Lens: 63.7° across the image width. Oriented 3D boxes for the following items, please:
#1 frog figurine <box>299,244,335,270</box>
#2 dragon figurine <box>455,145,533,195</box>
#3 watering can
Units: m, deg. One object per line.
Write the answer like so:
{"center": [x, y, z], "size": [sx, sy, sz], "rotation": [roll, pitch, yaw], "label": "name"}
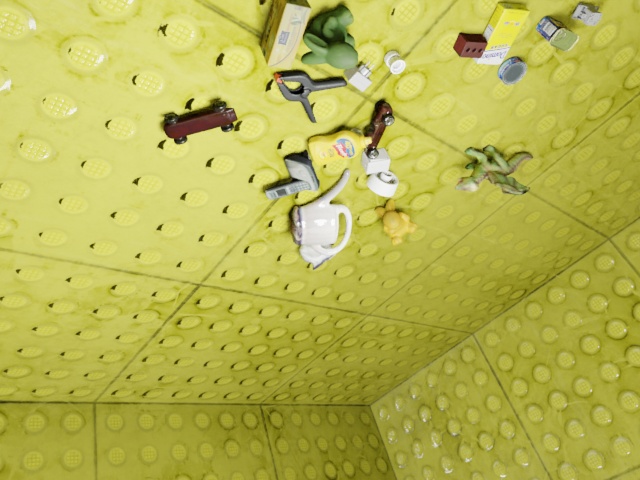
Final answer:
{"center": [-0.026, 0.014, 1.993], "size": [0.136, 0.125, 0.158], "rotation": [-29, 107, 23], "label": "frog figurine"}
{"center": [0.669, -0.238, 1.887], "size": [0.411, 0.248, 0.119], "rotation": [-8, 137, -15], "label": "dragon figurine"}
{"center": [0.006, -0.093, 1.845], "size": [0.224, 0.106, 0.340], "rotation": [-3, 119, -8], "label": "watering can"}
